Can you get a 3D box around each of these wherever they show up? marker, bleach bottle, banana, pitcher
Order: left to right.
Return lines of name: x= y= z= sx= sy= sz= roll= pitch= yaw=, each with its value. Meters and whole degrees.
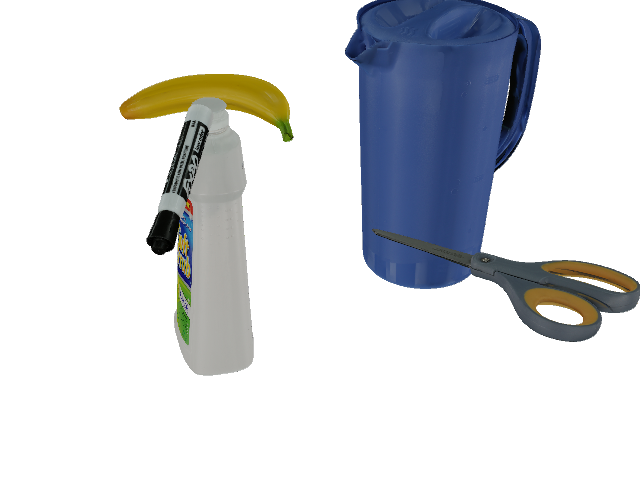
marker: x=-0.096 y=-0.042 z=0.730 sx=0.020 sy=0.121 sz=0.020 roll=8 pitch=-33 yaw=5
bleach bottle: x=-0.095 y=-0.008 z=0.923 sx=0.068 sy=0.251 sz=0.103 roll=-8 pitch=35 yaw=-14
banana: x=-0.112 y=-0.147 z=1.116 sx=0.198 sy=0.037 sz=0.069 roll=8 pitch=46 yaw=19
pitcher: x=0.104 y=-0.086 z=0.935 sx=0.149 sy=0.243 sz=0.144 roll=8 pitch=32 yaw=13

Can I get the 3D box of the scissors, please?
scissors: x=0.117 y=0.029 z=0.744 sx=0.202 sy=0.016 sz=0.096 roll=9 pitch=31 yaw=19
